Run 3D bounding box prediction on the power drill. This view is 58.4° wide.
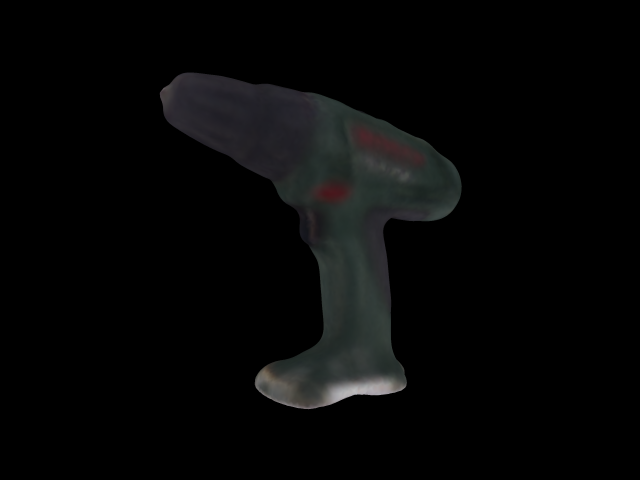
[{"bbox_3d":[0.004,0.001,0.400,0.230,0.208,0.075,-1,2,-34],"label":"power drill"}]
